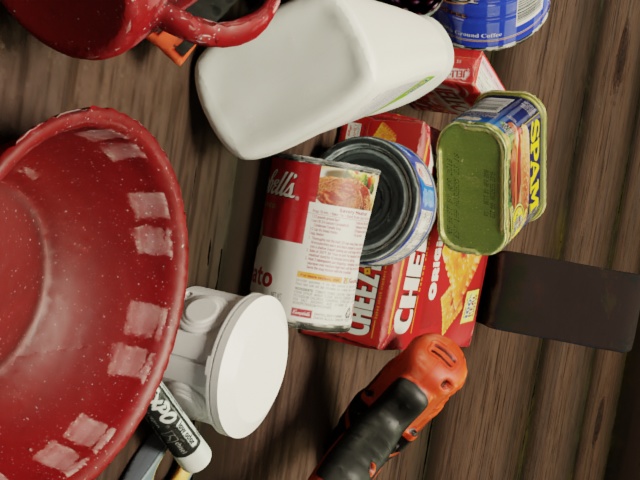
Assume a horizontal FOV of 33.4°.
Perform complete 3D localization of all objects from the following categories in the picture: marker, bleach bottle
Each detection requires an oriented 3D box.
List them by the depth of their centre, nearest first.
[{"bbox_3d":[-0.087,0.079,0.548,0.020,0.020,0.121,-61,143,-34],"label":"marker"},{"bbox_3d":[0.022,-0.103,0.659,0.068,0.103,0.250,65,21,0],"label":"bleach bottle"}]

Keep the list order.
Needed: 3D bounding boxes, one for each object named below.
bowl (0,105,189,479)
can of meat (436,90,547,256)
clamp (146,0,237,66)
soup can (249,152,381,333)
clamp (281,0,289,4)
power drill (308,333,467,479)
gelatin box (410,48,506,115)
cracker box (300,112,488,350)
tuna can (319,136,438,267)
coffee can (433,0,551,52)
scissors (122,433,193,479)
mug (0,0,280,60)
[{"bbox_3d":[-0.118,0.024,0.429,0.161,0.055,0.162,-39,135,-56],"label":"bowl"},{"bbox_3d":[0.122,-0.048,0.764,0.083,0.058,0.102,-36,128,-54],"label":"can of meat"},{"bbox_3d":[-0.011,-0.174,0.503,0.036,0.165,0.210,39,75,-21],"label":"clamp"},{"bbox_3d":[-0.004,0.001,0.660,0.068,0.069,0.102,3,98,-66],"label":"soup can"},{"bbox_3d":[0.001,-0.169,0.635,0.171,0.039,0.120,-53,141,-49],"label":"clamp"},{"bbox_3d":[0.011,0.161,0.731,0.187,0.057,0.185,-45,171,-42],"label":"power drill"},{"bbox_3d":[0.098,-0.122,0.829,0.089,0.073,0.030,28,74,-65],"label":"gelatin box"},{"bbox_3d":[0.073,0.000,0.829,0.213,0.072,0.164,11,90,-66],"label":"cracker box"},{"bbox_3d":[0.032,-0.026,0.708,0.033,0.086,0.086,7,94,-64],"label":"tuna can"},{"bbox_3d":[0.121,-0.222,0.776,0.140,0.103,0.102,78,32,-58],"label":"coffee can"},{"bbox_3d":[-0.110,0.134,0.545,0.201,0.016,0.096,43,60,-63],"label":"scissors"},{"bbox_3d":[-0.069,-0.115,0.413,0.081,0.117,0.093,-49,177,-41],"label":"mug"}]
